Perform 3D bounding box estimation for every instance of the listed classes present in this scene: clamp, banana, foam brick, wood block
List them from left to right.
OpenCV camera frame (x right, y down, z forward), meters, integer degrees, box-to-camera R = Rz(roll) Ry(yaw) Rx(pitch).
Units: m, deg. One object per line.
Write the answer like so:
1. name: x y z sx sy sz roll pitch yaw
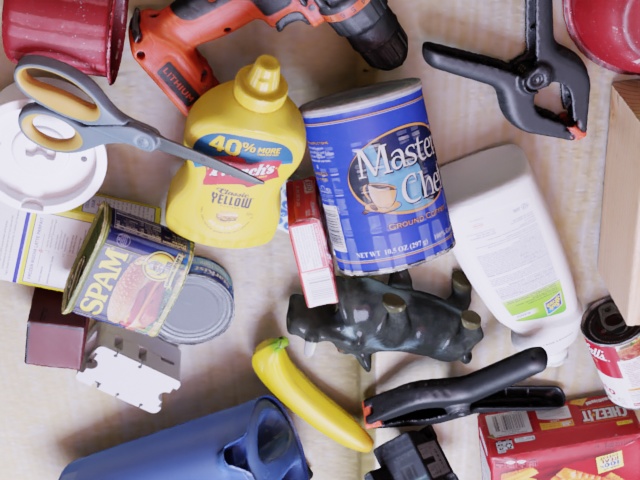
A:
1. foam brick: -0.240 0.073 0.984 0.053 0.078 0.051 8 125 -9
2. banana: -0.016 0.156 1.075 0.037 0.070 0.197 -52 130 -17
3. clamp: 0.149 0.163 1.093 0.210 0.036 0.164 -17 152 20
4. clamp: 0.165 -0.140 0.896 0.120 0.039 0.171 -27 123 14
5. wood block: 0.310 -0.034 0.953 0.090 0.091 0.206 -7 125 -2

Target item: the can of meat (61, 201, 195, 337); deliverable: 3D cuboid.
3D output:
1. can of meat: -0.164 0.028 0.916 0.083 0.057 0.102 20 118 -20

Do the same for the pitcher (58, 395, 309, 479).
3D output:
1. pitcher: -0.137 0.253 1.088 0.243 0.145 0.149 -18 113 19

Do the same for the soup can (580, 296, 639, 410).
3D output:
1. soup can: 0.308 0.113 1.071 0.068 0.068 0.102 -22 125 10

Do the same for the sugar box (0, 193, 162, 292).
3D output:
1. sugar box: -0.238 -0.003 0.951 0.176 0.048 0.093 15 122 -12

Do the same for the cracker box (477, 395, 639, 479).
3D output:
1. cracker box: 0.265 0.276 1.179 0.164 0.072 0.214 -9 126 1

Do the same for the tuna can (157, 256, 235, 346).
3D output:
1. tuna can: -0.123 0.057 1.010 0.086 0.034 0.086 -2 125 -4

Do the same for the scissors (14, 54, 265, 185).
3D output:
1. scissors: -0.149 -0.073 0.825 0.201 0.016 0.096 32 137 -17

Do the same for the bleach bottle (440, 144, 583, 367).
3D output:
1. bleach bottle: 0.183 0.032 1.006 0.103 0.068 0.250 -20 127 10

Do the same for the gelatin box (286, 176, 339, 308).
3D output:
1. gelatin box: -0.006 0.001 0.919 0.030 0.073 0.089 -11 122 4

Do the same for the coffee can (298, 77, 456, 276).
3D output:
1. coffee can: 0.048 -0.053 0.879 0.103 0.103 0.140 -13 103 4

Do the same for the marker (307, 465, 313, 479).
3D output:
1. marker: -0.035 0.219 1.143 0.020 0.020 0.121 -19 125 8

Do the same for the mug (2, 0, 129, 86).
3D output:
1. mug: -0.191 -0.181 0.810 0.081 0.093 0.117 8 95 -5

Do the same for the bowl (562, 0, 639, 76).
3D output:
1. bowl: 0.281 -0.194 0.859 0.162 0.055 0.162 -2 126 -4

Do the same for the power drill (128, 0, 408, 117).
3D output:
1. power drill: -0.042 -0.168 0.847 0.188 0.057 0.184 -32 126 14

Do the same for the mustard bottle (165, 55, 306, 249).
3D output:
1. mustard bottle: -0.063 -0.072 0.852 0.096 0.058 0.192 10 139 -12
